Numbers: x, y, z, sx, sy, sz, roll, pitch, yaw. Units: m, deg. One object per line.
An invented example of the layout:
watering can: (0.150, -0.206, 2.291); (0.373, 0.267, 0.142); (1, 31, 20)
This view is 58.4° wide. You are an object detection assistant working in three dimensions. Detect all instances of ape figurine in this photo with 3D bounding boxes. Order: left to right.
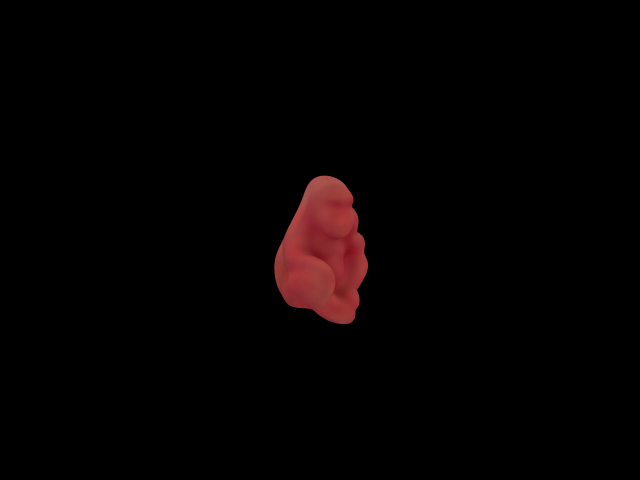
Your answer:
ape figurine: (0.004, 0.001, 0.400); (0.078, 0.092, 0.075); (-17, 26, -41)
